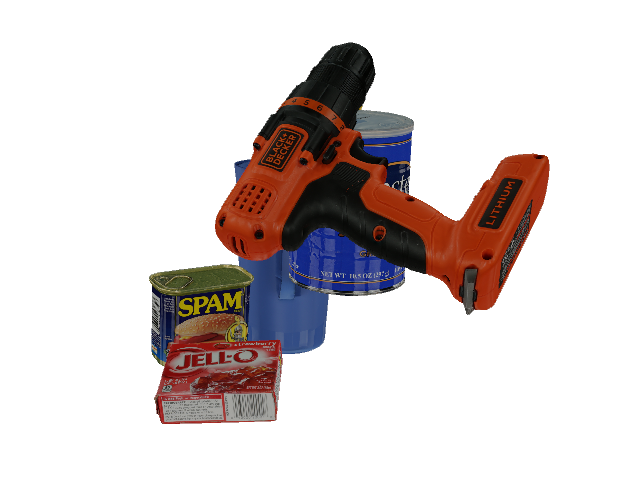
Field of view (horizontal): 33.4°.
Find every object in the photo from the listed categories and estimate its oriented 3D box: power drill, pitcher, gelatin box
[{"bbox_3d":[0.048,-0.043,0.696,0.188,0.184,0.057,19,-29,20],"label":"power drill"},{"bbox_3d":[-0.044,0.018,1.352,0.145,0.243,0.148,10,14,38],"label":"pitcher"},{"bbox_3d":[-0.075,0.106,0.809,0.089,0.030,0.073,-2,25,3],"label":"gelatin box"}]

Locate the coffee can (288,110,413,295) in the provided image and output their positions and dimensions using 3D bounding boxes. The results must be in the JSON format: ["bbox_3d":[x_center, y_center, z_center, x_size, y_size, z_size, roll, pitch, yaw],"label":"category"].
[{"bbox_3d":[0.025,-0.035,0.914,0.103,0.140,0.103,2,16,-1],"label":"coffee can"}]

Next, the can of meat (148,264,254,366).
[{"bbox_3d":[-0.120,0.076,1.071,0.101,0.084,0.058,-7,20,-29],"label":"can of meat"}]
